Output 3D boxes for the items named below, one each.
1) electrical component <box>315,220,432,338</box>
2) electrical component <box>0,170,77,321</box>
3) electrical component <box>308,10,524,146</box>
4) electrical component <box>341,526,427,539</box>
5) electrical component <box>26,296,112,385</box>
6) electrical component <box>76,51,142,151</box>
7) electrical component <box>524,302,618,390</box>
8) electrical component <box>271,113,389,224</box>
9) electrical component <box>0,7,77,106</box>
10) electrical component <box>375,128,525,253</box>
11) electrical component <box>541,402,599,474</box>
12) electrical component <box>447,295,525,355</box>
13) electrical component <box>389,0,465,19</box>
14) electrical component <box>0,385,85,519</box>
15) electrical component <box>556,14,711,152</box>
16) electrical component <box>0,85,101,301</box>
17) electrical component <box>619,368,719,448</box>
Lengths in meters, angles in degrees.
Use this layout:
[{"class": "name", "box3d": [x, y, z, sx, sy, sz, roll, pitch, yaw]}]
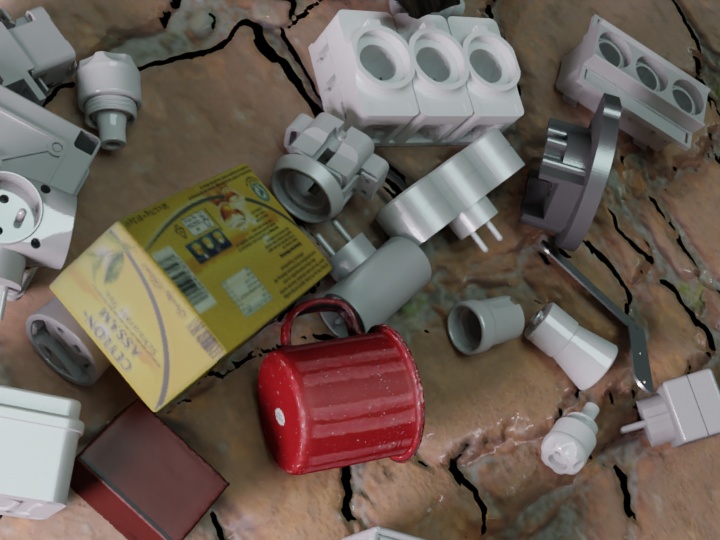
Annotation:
[{"class": "electrical component", "box3d": [0.000, 0.000, 0.768, 0.079, 0.043, 0.077, 50, 55, -1]}, {"class": "electrical component", "box3d": [-0.203, -0.012, 0.595, 0.077, 0.044, 0.079, 12, 71, -21]}, {"class": "electrical component", "box3d": [0.047, -0.151, 0.848, 0.150, 0.062, 0.089, -4, 71, -30]}, {"class": "electrical component", "box3d": [0.032, 0.208, 0.684, 0.096, 0.061, 0.061, 21, 60, -20]}, {"class": "electrical component", "box3d": [-0.167, 0.034, 0.657, 0.055, 0.055, 0.047, 44, 52, -5]}, {"class": "electrical component", "box3d": [-0.169, -0.112, 0.726, 0.043, 0.043, 0.062, 2, 69, -28]}, {"class": "electrical component", "box3d": [0.161, 0.056, 0.833, 0.065, 0.044, 0.044, 39, 56, -3]}, {"class": "electrical component", "box3d": [-0.027, -0.071, 0.773, 0.078, 0.058, 0.057, 31, 55, 9]}, {"class": "electrical component", "box3d": [-0.226, -0.139, 0.707, 0.064, 0.042, 0.081, -35, 89, -36]}, {"class": "electrical component", "box3d": [0.081, -0.047, 0.827, 0.138, 0.052, 0.073, -37, 89, -35]}, {"class": "electrical component", "box3d": [0.162, 0.123, 0.808, 0.035, 0.035, 0.061, 46, 53, -3]}, {"class": "electrical component", "box3d": [0.095, 0.040, 0.805, 0.046, 0.040, 0.040, -12, 75, -37]}, {"class": "electrical component", "box3d": [0.059, -0.225, 0.899, 0.062, 0.048, 0.048, 6, 66, -35]}, {"class": "electrical component", "box3d": [-0.216, 0.096, 0.588, 0.113, 0.078, 0.057, 15, 65, -22]}, {"class": "electrical component", "box3d": [0.241, -0.160, 0.956, 0.121, 0.063, 0.078, 28, 58, -15]}, {"class": "electrical component", "box3d": [-0.232, -0.055, 0.658, 0.109, 0.056, 0.108, 29, 58, -15]}, {"class": "electrical component", "box3d": [0.239, 0.114, 0.835, 0.076, 0.083, 0.047, -18, 75, 6]}]
